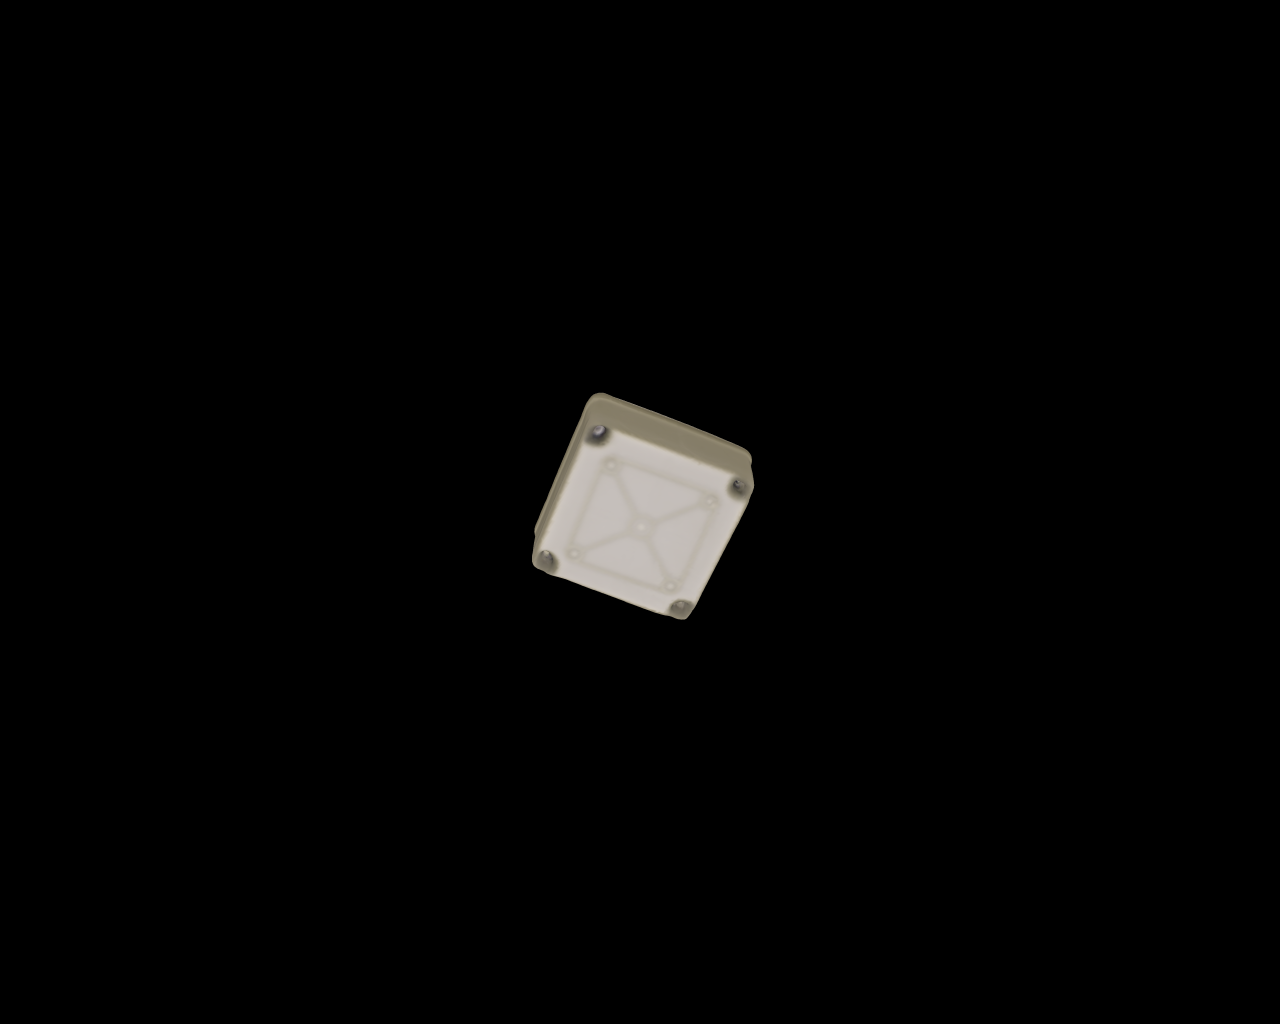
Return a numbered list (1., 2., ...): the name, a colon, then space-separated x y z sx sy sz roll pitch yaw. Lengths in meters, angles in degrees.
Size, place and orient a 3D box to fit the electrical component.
1. electrical component: 0.001 -0.003 0.650 0.109 0.108 0.056 20 24 -9
